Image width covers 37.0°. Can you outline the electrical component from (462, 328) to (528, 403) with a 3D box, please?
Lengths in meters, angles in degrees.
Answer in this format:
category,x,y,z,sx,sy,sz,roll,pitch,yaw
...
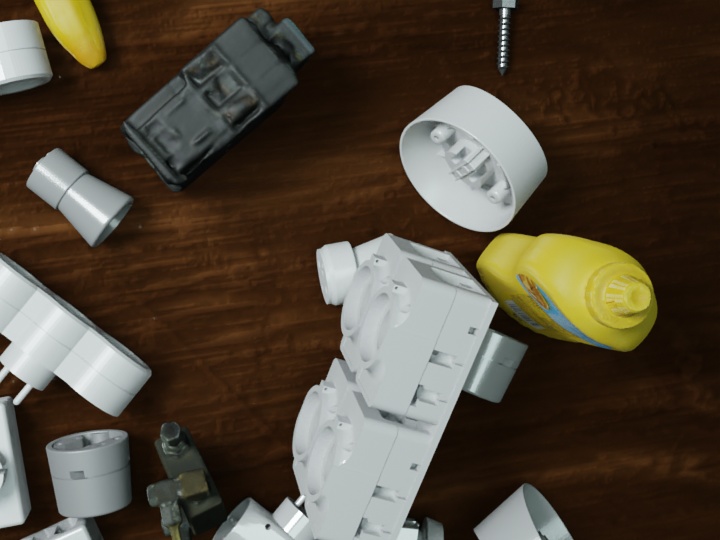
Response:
category,x,y,z,sx,sy,sz,roll,pitch,yaw
electrical component,0.088,0.066,0.785,0.055,0.055,0.047,23,91,-10

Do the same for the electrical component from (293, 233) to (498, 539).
category,x,y,z,sx,sy,sz,roll,pitch,yaw
electrical component,0.014,0.080,0.719,0.060,0.105,0.186,17,104,-17

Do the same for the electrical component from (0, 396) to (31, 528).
category,x,y,z,sx,sy,sz,roll,pitch,yaw
electrical component,-0.254,0.133,0.715,0.047,0.076,0.083,-9,93,-10

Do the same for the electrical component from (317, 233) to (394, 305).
category,x,y,z,sx,sy,sz,roll,pitch,yaw
electrical component,0.000,0.000,0.772,0.055,0.045,0.045,-10,93,-9

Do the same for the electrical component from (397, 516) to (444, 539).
category,x,y,z,sx,sy,sz,roll,pitch,yaw
electrical component,0.030,0.202,0.783,0.055,0.048,0.066,7,90,-2

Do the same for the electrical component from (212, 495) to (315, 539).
category,x,y,z,sx,sy,sz,roll,pitch,yaw
electrical component,-0.051,0.189,0.768,0.077,0.043,0.079,42,85,-8

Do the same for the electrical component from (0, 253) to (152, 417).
category,x,y,z,sx,sy,sz,roll,pitch,yaw
electrical component,-0.219,0.057,0.731,0.138,0.052,0.073,39,85,-9

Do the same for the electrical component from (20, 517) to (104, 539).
category,x,y,z,sx,sy,sz,roll,pitch,yaw
electrical component,-0.203,0.217,0.741,0.066,0.047,0.076,-24,95,-8

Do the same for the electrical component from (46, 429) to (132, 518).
category,x,y,z,sx,sy,sz,roll,pitch,yaw
electrical component,-0.185,0.140,0.739,0.055,0.055,0.047,-7,96,-10

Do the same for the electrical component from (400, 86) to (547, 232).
category,x,y,z,sx,sy,sz,roll,pitch,yaw
electrical component,0.081,-0.079,0.760,0.064,0.099,0.099,-45,98,-12

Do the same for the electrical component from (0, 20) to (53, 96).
category,x,y,z,sx,sy,sz,roll,pitch,yaw
electrical component,-0.283,-0.147,0.715,0.138,0.052,0.073,-16,94,-9

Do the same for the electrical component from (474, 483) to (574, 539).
category,x,y,z,sx,sy,sz,roll,pitch,yaw
electrical component,0.129,0.209,0.776,0.064,0.099,0.099,-35,97,-1

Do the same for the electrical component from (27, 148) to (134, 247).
category,x,y,z,sx,sy,sz,roll,pitch,yaw
electrical component,-0.195,-0.052,0.739,0.065,0.044,0.044,39,85,-4
